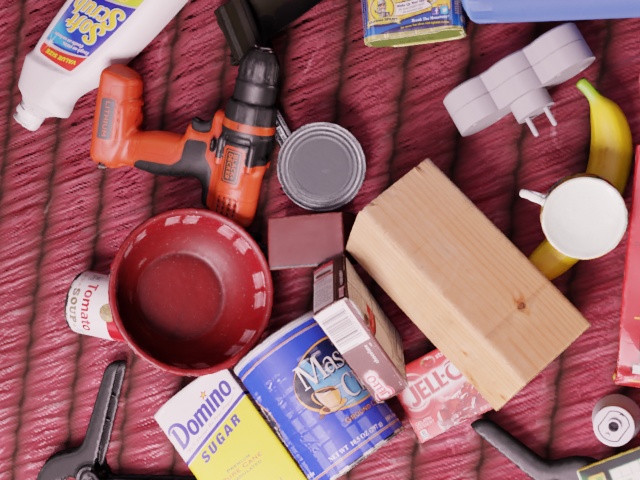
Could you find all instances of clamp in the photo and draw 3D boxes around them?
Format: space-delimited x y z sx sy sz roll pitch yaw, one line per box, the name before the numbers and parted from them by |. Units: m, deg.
clamp | -0.225 0.253 1.116 0.164 0.036 0.210 46 101 12
clamp | 0.210 0.223 0.975 0.171 0.039 0.120 -3 93 12

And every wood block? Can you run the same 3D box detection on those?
wood block | 0.129 0.040 0.962 0.090 0.090 0.206 -38 76 -20

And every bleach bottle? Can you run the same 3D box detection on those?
bleach bottle | -0.230 -0.211 1.113 0.103 0.068 0.251 46 104 15

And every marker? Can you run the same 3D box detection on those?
marker | -0.050 -0.129 1.075 0.020 0.020 0.121 -31 80 15

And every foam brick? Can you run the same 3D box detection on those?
foam brick | -0.007 0.001 1.041 0.078 0.053 0.051 -5 88 16

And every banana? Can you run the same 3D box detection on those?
banana | 0.239 -0.043 0.969 0.070 0.037 0.198 17 99 10

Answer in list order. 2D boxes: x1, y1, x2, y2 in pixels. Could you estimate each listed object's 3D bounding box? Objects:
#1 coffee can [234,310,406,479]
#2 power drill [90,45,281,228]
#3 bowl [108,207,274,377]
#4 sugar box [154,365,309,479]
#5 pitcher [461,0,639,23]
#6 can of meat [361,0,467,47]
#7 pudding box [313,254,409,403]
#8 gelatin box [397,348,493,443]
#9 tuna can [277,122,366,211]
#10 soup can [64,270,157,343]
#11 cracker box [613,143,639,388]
coffee can | -0.001 0.151 1.010 0.103 0.102 0.140 -39 78 13
power drill | -0.133 -0.119 1.068 0.188 0.057 0.184 18 106 19
bowl | -0.129 0.052 1.032 0.162 0.055 0.162 3 80 -20
sugar box | -0.078 0.215 1.061 0.093 0.048 0.176 -40 80 5
pitcher | 0.248 -0.262 0.934 0.243 0.149 0.145 -1 104 21
can of meat | 0.088 -0.231 1.013 0.102 0.057 0.084 -4 90 18
pudding box | 0.037 0.081 0.984 0.039 0.090 0.113 -29 113 12
gelatin box | 0.118 0.140 1.010 0.089 0.030 0.073 -29 80 15
tuna can | 0.001 -0.071 1.037 0.086 0.034 0.086 0 93 0
soup can | -0.201 0.072 1.095 0.102 0.068 0.068 10 92 19
cracker box | 0.346 0.027 0.917 0.164 0.072 0.214 6 92 18
